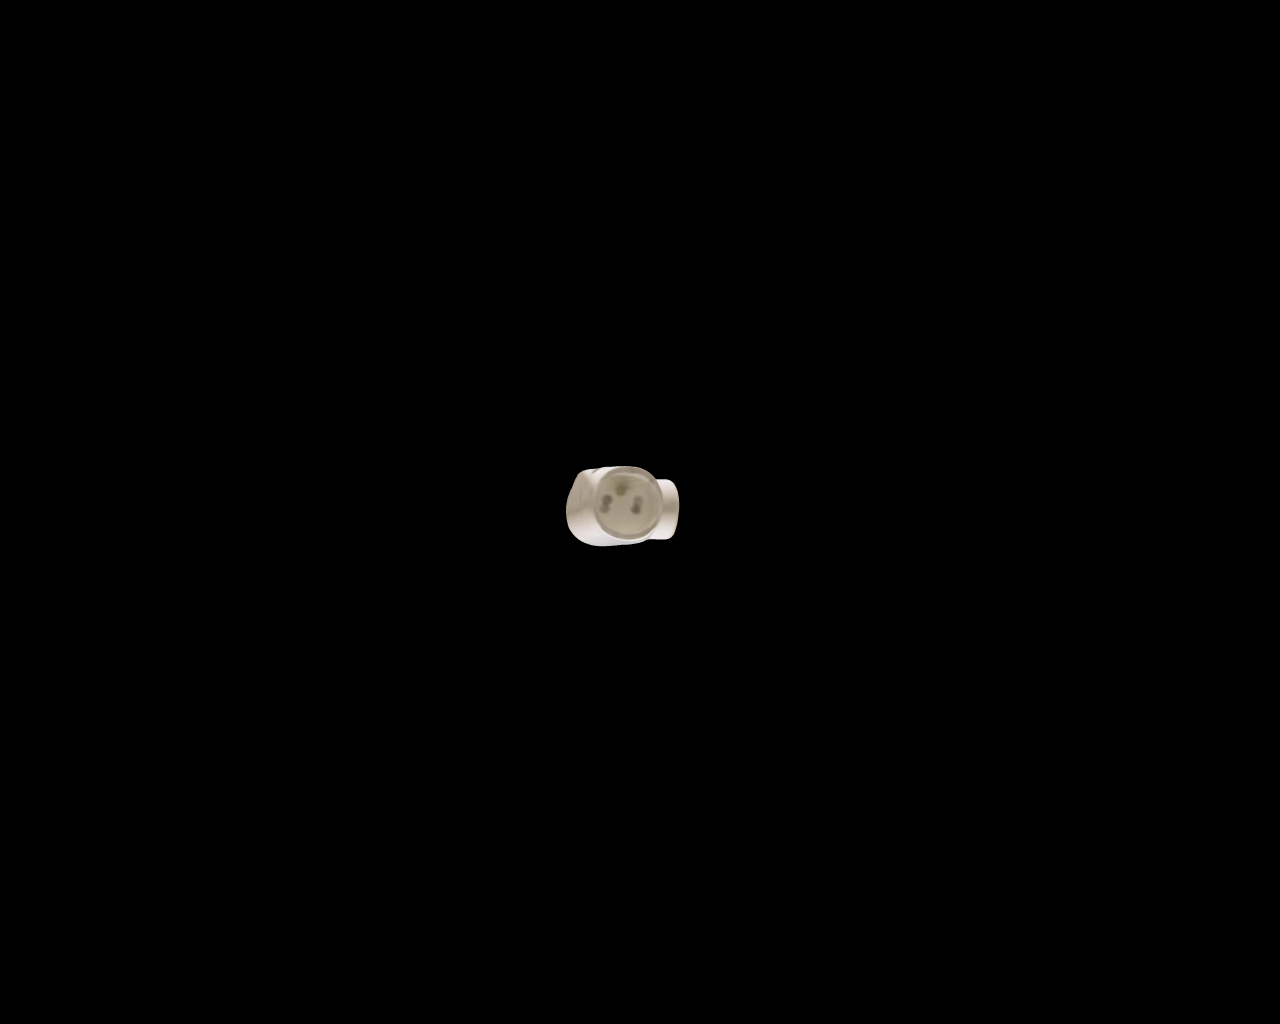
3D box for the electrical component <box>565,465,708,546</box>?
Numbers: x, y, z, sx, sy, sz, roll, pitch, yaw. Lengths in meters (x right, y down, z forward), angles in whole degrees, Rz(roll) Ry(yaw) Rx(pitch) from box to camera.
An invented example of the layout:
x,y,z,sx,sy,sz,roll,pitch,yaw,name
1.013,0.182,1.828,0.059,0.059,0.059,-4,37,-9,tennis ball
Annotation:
x,y,z,sx,sy,sz,roll,pitch,yaw,name
0.001,-0.003,0.650,0.079,0.044,0.077,1,-5,-15,electrical component
